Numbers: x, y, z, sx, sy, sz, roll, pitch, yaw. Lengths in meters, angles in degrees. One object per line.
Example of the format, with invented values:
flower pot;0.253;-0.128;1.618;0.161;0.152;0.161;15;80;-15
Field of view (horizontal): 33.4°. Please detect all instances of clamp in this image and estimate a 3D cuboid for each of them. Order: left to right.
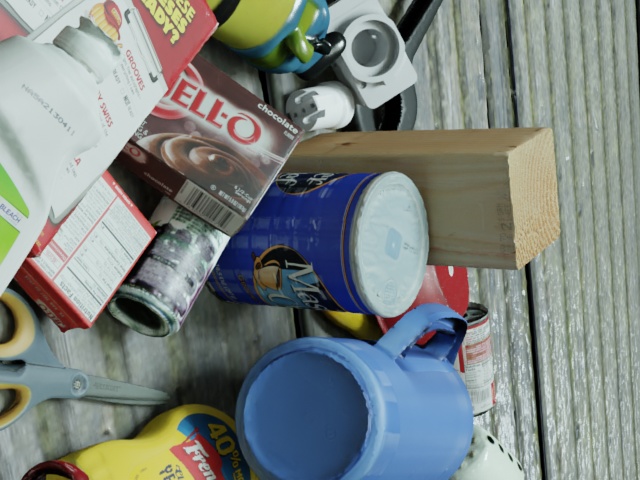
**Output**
clamp;0.048;-0.158;0.948;0.164;0.036;0.210;11;86;-46

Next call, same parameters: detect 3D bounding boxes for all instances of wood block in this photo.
wood block;0.073;-0.035;0.841;0.090;0.206;0.090;-29;116;-52

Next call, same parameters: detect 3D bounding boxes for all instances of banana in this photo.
banana;0.055;0.104;0.977;0.069;0.037;0.197;-58;137;-37

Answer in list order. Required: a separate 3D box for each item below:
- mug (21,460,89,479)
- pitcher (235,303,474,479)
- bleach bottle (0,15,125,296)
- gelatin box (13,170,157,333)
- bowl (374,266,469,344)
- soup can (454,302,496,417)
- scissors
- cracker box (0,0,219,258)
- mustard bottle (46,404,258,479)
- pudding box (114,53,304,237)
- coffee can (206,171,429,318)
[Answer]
mug;-0.164;0.185;0.611;0.093;0.082;0.117;26;71;-54
pitcher;0.035;0.126;0.808;0.242;0.145;0.149;26;55;-69
bleach bottle;-0.181;0.000;0.504;0.250;0.068;0.102;-50;135;-10
gelatin box;-0.150;0.001;0.654;0.073;0.030;0.089;54;46;-27
bowl;0.095;0.030;0.977;0.162;0.055;0.162;40;43;-52
soup can;0.141;0.121;1.082;0.068;0.069;0.102;-29;116;-52
scissors;-0.161;0.072;0.668;0.201;0.016;0.096;-4;96;-57
cracker box;-0.164;-0.122;0.601;0.213;0.072;0.164;-61;139;-35
mustard bottle;-0.095;0.166;0.732;0.191;0.058;0.096;-16;83;-57
pudding box;-0.079;-0.069;0.711;0.113;0.039;0.090;36;55;-8
coffee can;-0.005;0.001;0.785;0.102;0.141;0.103;-6;97;-56
